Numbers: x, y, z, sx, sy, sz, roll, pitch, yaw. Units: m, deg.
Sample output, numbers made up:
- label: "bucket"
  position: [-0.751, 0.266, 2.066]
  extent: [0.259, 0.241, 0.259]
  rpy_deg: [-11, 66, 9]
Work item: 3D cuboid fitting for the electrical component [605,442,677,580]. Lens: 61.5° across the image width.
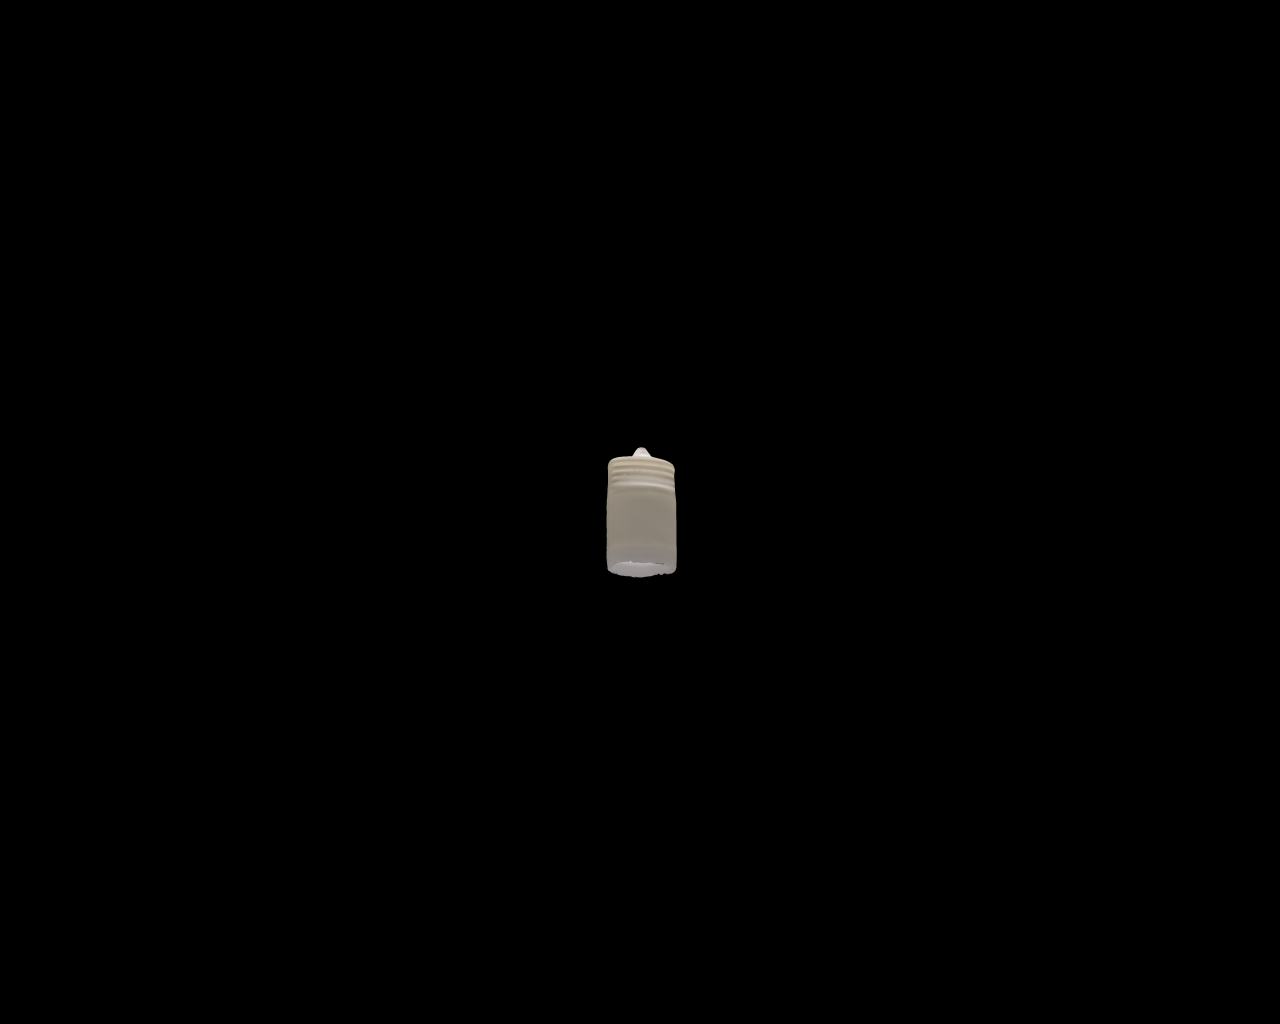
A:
- label: "electrical component"
  position: [0.001, -0.003, 0.650]
  extent: [0.043, 0.081, 0.043]
  rpy_deg: [0, -16, 0]
